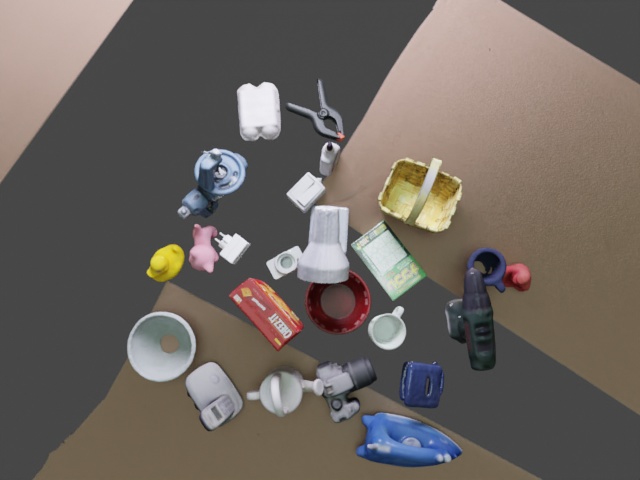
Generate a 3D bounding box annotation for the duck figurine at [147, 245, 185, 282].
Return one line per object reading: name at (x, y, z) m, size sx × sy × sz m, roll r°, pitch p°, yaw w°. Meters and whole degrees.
duck figurine at (-0.387, 0.056, 1.419) m, size 0.077 × 0.086 × 0.104 m, roll 41°, pitch 86°, yaw 5°

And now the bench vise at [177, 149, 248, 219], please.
bench vise at (-0.257, -0.133, 1.369) m, size 0.121 × 0.220 × 0.207 m, roll 23°, pitch 85°, yaw 3°

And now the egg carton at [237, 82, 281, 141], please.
egg carton at (-0.154, -0.327, 1.463) m, size 0.107 × 0.069 × 0.150 m, roll -6°, pitch 84°, yaw 0°

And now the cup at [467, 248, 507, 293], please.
cup at (0.407, 0.078, 1.402) m, size 0.091 × 0.095 × 0.118 m, roll -34°, pitch 85°, yaw -2°

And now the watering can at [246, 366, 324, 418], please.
watering can at (-0.082, 0.350, 1.330) m, size 0.173 × 0.194 × 0.101 m, roll -30°, pitch 84°, yaw -2°

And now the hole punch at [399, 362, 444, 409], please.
hole punch at (0.248, 0.347, 1.378) m, size 0.101 × 0.091 × 0.109 m, roll 7°, pitch 84°, yaw 2°

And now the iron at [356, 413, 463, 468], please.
iron at (0.220, 0.488, 1.339) m, size 0.258 × 0.141 × 0.119 m, roll 9°, pitch 84°, yaw 2°

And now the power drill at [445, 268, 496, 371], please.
power drill at (0.351, 0.184, 1.335) m, size 0.075 × 0.208 × 0.230 m, roll -9°, pitch 84°, yaw 0°

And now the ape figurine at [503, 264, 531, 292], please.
ape figurine at (0.486, 0.092, 1.401) m, size 0.076 × 0.092 × 0.078 m, roll -37°, pitch 85°, yaw -3°

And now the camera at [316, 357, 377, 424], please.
camera at (0.071, 0.350, 1.375) m, size 0.137 × 0.101 × 0.143 m, roll -22°, pitch 84°, yaw -1°

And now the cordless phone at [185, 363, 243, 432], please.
cordless phone at (-0.259, 0.370, 1.335) m, size 0.094 × 0.185 × 0.147 m, roll -38°, pitch 85°, yaw -3°

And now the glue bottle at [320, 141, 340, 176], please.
glue bottle at (0.023, -0.210, 1.397) m, size 0.037 × 0.173 × 0.078 m, roll 19°, pitch 85°, yaw 3°

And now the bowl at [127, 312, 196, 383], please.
bowl at (-0.379, 0.260, 1.403) m, size 0.167 × 0.075 × 0.167 m, roll 0°, pitch 84°, yaw 1°

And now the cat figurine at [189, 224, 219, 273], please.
cat figurine at (-0.290, 0.022, 1.405) m, size 0.067 × 0.118 × 0.128 m, roll -8°, pitch 84°, yaw 0°

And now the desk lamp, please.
desk lamp at (0.012, 0.005, 1.355) m, size 0.118 × 0.213 × 0.203 m, roll 3°, pitch 84°, yaw 1°
